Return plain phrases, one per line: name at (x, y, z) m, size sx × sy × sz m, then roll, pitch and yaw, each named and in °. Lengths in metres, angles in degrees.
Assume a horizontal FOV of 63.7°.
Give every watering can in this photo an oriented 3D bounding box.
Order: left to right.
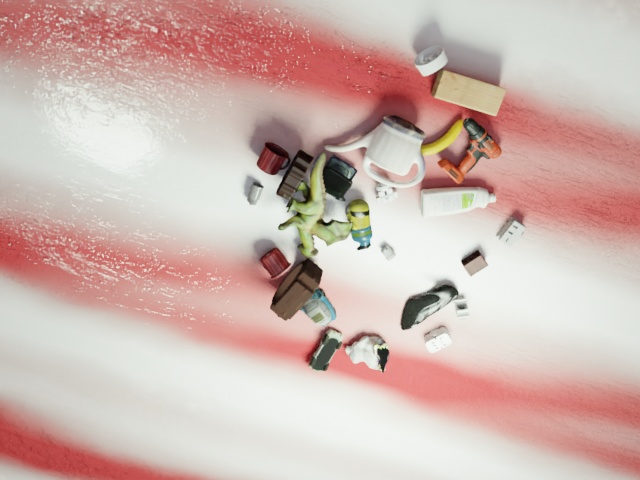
watering can at (0.203, -0.314, 1.720) m, size 0.348 × 0.105 × 0.221 m, roll 27°, pitch 109°, yaw 5°

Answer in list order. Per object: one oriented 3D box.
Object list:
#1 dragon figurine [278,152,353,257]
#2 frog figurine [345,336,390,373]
dragon figurine at (0.005, -0.090, 1.784) m, size 0.242 × 0.125 × 0.402 m, roll 30°, pitch 125°, yaw -7°
frog figurine at (0.184, 0.436, 1.994) m, size 0.159 × 0.125 × 0.135 m, roll -4°, pitch 125°, yaw 44°
